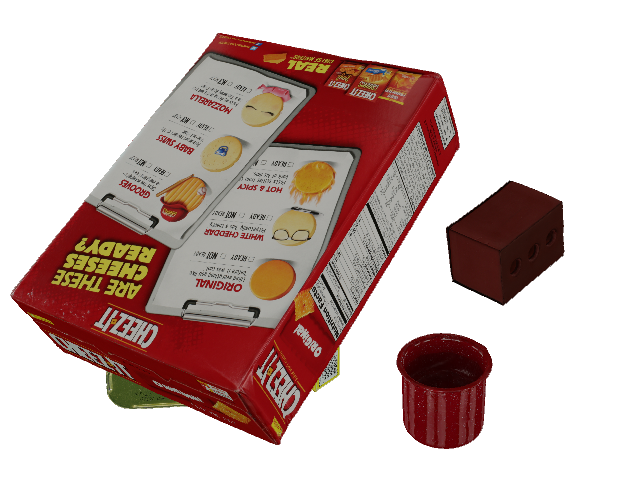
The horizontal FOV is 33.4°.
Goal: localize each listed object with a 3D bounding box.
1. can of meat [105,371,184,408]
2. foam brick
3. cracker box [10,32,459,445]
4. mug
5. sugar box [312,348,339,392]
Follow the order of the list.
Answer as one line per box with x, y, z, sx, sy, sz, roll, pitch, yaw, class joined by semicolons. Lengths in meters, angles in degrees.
-0.137;0.101;0.932;0.102;0.057;0.084;-3;28;-6;can of meat
0.139;0.001;0.797;0.078;0.053;0.051;-35;41;-30;foam brick
-0.042;-0.012;0.604;0.164;0.213;0.072;17;-28;32;cracker box
0.130;0.147;1.069;0.093;0.081;0.117;21;39;35;mug
-0.058;0.082;1.138;0.176;0.093;0.048;26;40;36;sugar box
